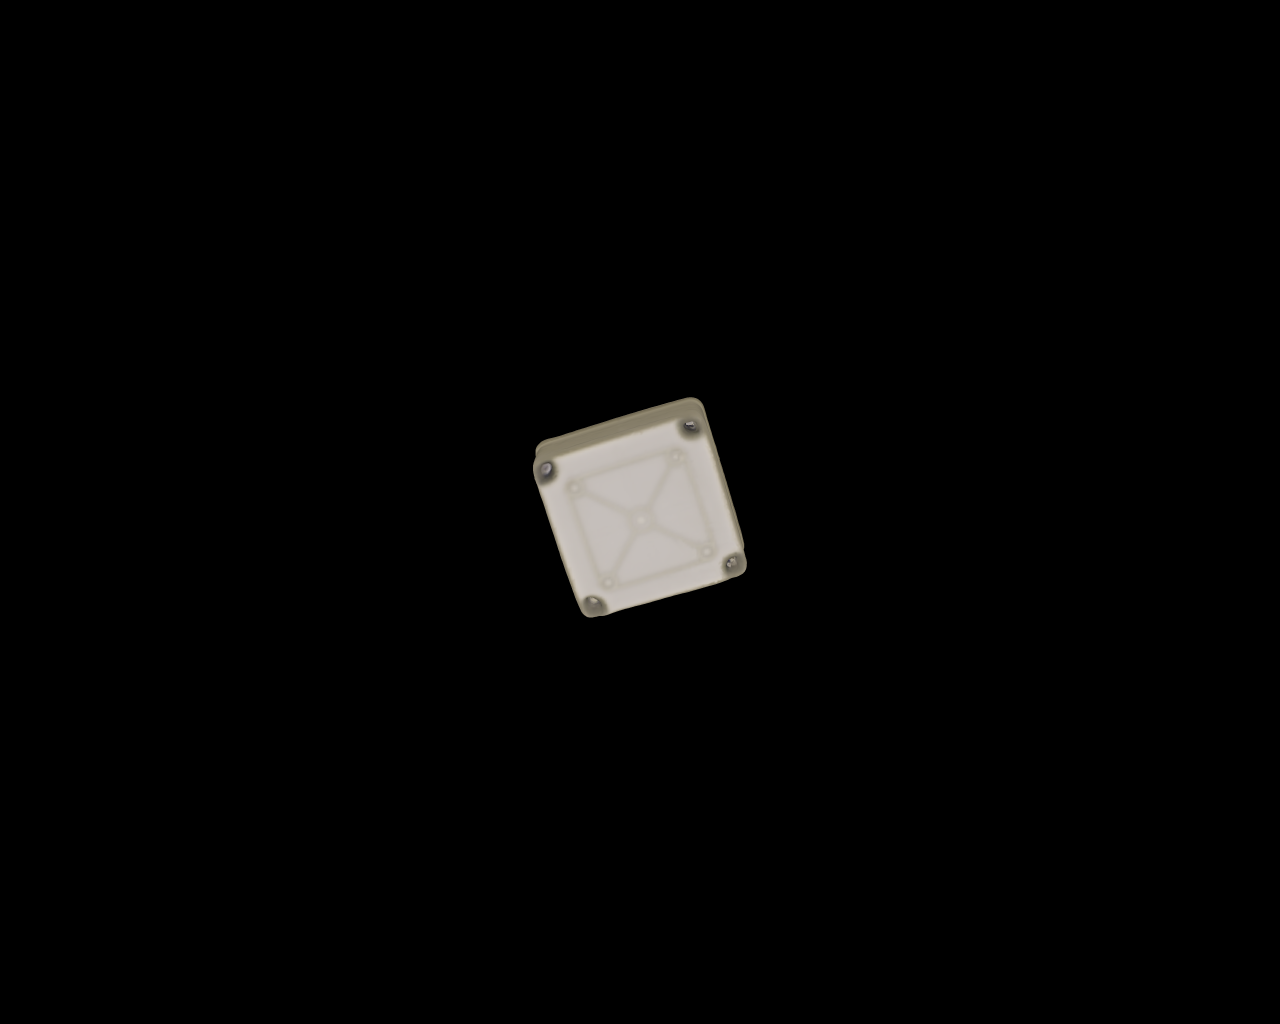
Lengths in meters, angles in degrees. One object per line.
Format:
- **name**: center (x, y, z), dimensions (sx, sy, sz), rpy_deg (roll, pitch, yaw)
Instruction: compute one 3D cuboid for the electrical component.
- **electrical component**: center (0.001, -0.003, 0.650), dimensions (0.109, 0.108, 0.056), rpy_deg (-17, 16, 5)
